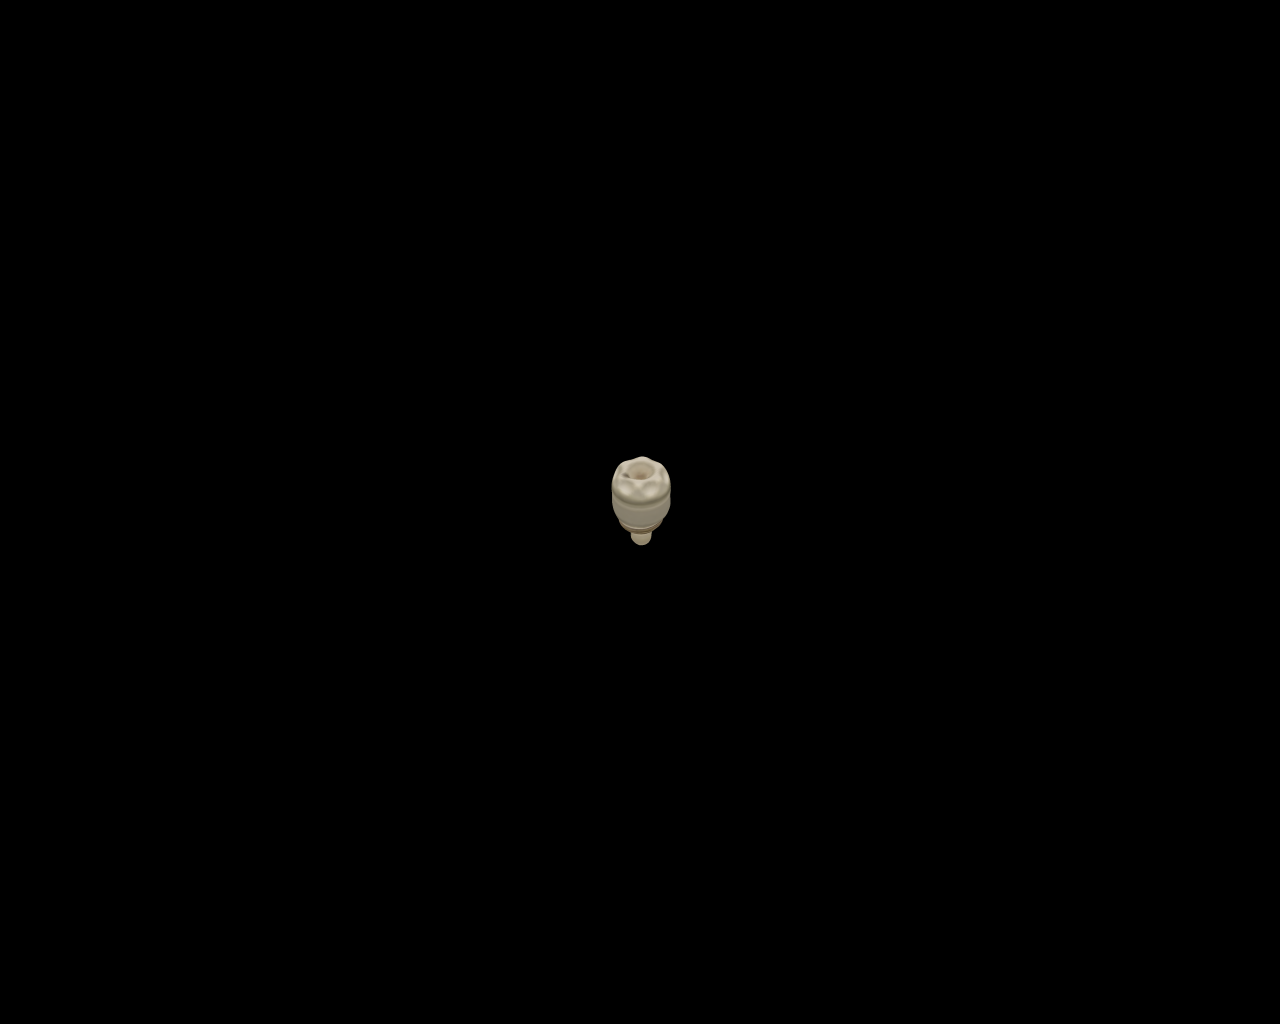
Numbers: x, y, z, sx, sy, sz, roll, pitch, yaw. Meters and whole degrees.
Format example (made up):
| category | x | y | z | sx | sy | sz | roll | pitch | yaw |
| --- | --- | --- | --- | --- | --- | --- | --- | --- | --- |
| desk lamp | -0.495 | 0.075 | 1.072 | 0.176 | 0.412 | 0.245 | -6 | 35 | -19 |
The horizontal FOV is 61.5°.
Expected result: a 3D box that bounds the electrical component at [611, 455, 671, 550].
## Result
| category | x | y | z | sx | sy | sz | roll | pitch | yaw |
| --- | --- | --- | --- | --- | --- | --- | --- | --- | --- |
| electrical component | 0.001 | -0.003 | 0.650 | 0.035 | 0.061 | 0.035 | 0 | 43 | 0 |
